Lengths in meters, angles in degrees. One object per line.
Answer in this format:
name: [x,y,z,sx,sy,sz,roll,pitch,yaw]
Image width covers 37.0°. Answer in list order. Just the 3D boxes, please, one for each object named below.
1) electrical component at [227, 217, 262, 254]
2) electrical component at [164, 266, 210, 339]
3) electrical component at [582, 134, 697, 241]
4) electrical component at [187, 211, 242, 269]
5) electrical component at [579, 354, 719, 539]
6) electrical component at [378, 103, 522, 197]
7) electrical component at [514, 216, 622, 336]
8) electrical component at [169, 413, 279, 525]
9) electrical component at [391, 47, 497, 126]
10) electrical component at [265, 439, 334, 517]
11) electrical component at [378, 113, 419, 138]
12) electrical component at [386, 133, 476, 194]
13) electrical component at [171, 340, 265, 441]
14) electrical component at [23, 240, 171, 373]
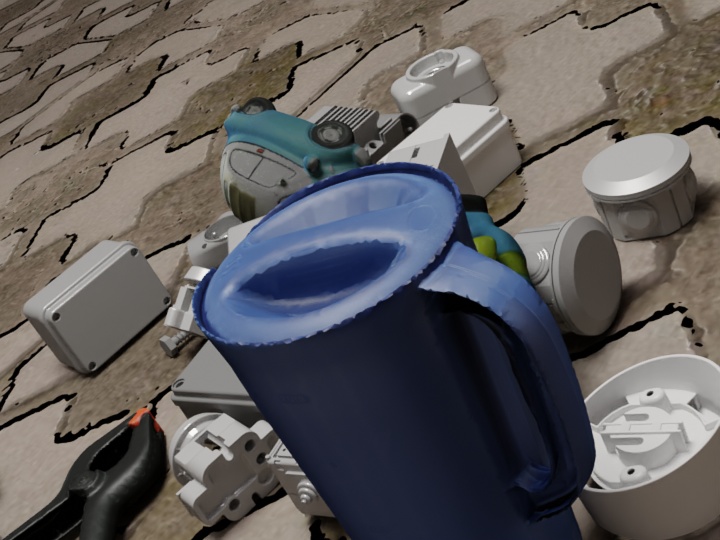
electrical component: [-0.060,-0.001,0.905,0.100,0.048,0.099,-18,57,17]
electrical component: [-0.133,0.029,0.928,0.048,0.066,0.055,8,78,45]
electrical component: [0.212,-0.063,0.809,0.080,0.051,0.080,-20,30,12]
electrical component: [-0.122,-0.032,1.039,0.077,0.044,0.079,-23,30,8]
electrical component: [0.159,0.096,0.588,0.099,0.064,0.099,-20,30,12]
electrical component: [0.079,-0.095,0.962,0.113,0.057,0.078,-41,32,-23]
electrical component: [0.140,0.005,0.733,0.051,0.080,0.080,-5,36,43]
electrical component: [-0.097,0.133,0.746,0.078,0.058,0.057,-41,35,-22]
electrical component: [0.083,-0.184,1.096,0.095,0.059,0.053,-28,29,-2]
electrical component: [-0.010,0.119,0.691,0.062,0.061,0.096,-3,37,36]
electrical component: [0.017,-0.136,1.089,0.081,0.043,0.043,5,42,43]
electrical component: [0.042,-0.003,0.798,0.060,0.105,0.186,-12,33,25]
electrical component: [-0.068,0.076,0.811,0.109,0.056,0.108,-2,38,38]
electrical component: [-0.242,0.033,1.001,0.113,0.078,0.057,-44,30,-27]
